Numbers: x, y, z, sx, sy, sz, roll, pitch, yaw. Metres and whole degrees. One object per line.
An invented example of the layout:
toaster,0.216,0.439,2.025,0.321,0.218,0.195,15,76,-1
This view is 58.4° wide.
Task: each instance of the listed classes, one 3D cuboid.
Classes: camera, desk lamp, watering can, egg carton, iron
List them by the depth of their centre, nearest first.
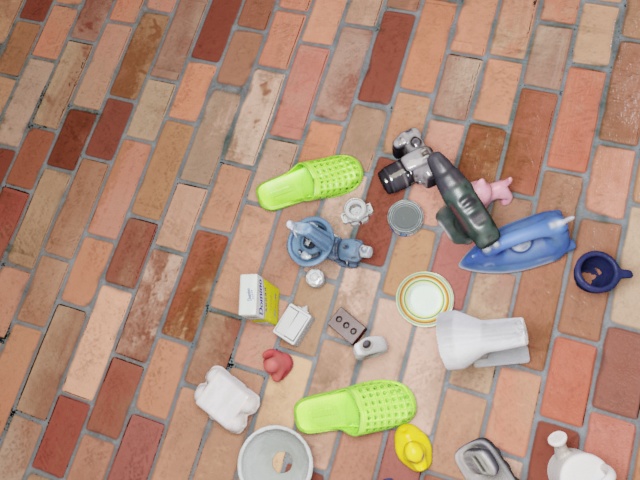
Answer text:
watering can,0.505,0.458,1.108,0.172,0.194,0.101,35,83,17
desk lamp,0.342,0.206,1.194,0.203,0.214,0.118,-8,74,8
iron,0.436,0.006,1.271,0.258,0.141,0.118,-19,73,4
egg carton,-0.215,0.368,1.318,0.150,0.069,0.107,33,82,16
camera,0.204,-0.184,1.382,0.137,0.101,0.143,-26,72,2

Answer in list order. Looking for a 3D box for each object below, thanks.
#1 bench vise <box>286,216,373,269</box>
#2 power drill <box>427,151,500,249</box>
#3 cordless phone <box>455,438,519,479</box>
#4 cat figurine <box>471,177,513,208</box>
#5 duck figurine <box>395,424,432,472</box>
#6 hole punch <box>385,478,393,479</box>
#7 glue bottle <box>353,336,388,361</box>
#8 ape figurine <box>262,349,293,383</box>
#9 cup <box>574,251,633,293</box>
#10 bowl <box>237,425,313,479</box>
bench vise,0.011,-0.007,1.303,0.207,0.220,0.121,-8,74,7
power drill,0.309,-0.072,1.278,0.075,0.208,0.229,-33,72,0
cordless phone,0.341,0.472,1.136,0.094,0.185,0.147,-36,72,-1
cat figurine,0.385,-0.113,1.324,0.127,0.118,0.067,-20,72,4
duck figurine,0.198,0.445,1.219,0.077,0.086,0.104,-26,72,2
hole punch,0.121,0.562,1.197,0.108,0.091,0.101,-25,72,2
glue bottle,0.106,0.233,1.247,0.078,0.173,0.037,-22,72,3
ape figurine,-0.103,0.286,1.310,0.076,0.092,0.078,-7,74,8
cup,0.606,0.078,1.247,0.117,0.095,0.092,2,75,10
bowl,-0.092,0.493,1.260,0.167,0.075,0.167,-2,75,9
